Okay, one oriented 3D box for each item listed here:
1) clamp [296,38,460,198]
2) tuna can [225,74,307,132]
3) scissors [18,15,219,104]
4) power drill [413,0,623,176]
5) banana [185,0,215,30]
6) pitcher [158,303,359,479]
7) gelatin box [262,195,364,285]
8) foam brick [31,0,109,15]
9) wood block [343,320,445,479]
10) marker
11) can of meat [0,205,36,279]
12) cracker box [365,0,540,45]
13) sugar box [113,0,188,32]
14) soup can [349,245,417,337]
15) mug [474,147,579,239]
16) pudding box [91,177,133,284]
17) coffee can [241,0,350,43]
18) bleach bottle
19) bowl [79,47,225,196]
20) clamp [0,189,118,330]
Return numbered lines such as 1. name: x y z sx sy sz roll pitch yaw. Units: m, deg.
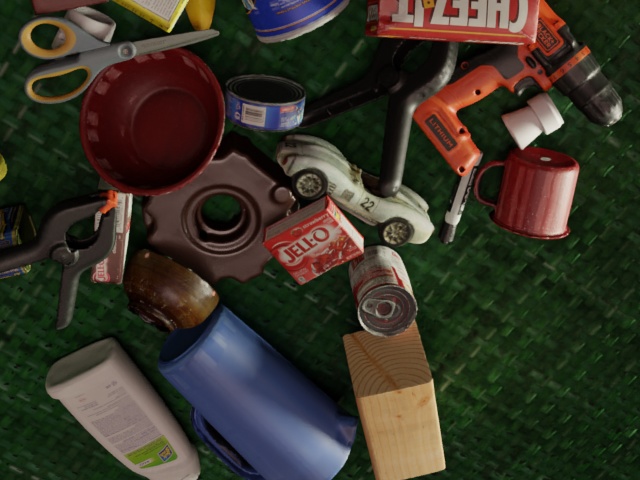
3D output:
1. clamp: 0.083 -0.154 1.121 0.210 0.165 0.036 -46 146 8
2. tuna can: -0.059 -0.146 1.131 0.086 0.086 0.034 4 118 -7
3. scissors: -0.211 -0.204 1.068 0.201 0.016 0.096 -27 115 -1
4. power drill: 0.202 -0.154 1.140 0.188 0.057 0.184 -39 88 14
5. banana: -0.156 -0.302 1.070 0.070 0.037 0.197 -29 117 25
6. pitcher: -0.086 0.196 1.290 0.149 0.145 0.242 -48 111 -12
7. gelatin box: -0.008 0.002 1.171 0.089 0.030 0.073 -28 123 22
8. foam brick: -0.251 -0.263 1.070 0.078 0.053 0.051 -11 117 1
9. wood block: 0.091 0.199 1.285 0.090 0.091 0.206 -13 139 1
10. marker: 0.162 -0.049 1.240 0.020 0.020 0.121 11 116 -11
11. can of meat: -0.363 0.006 1.174 0.084 0.102 0.057 -13 118 -2
12. cracker box: 0.135 -0.303 1.044 0.164 0.072 0.214 2 99 -7
13. sugar box: -0.198 -0.282 1.016 0.176 0.048 0.093 29 89 -11
14. soup can: 0.071 0.057 1.240 0.068 0.102 0.068 -2 118 -5
15. mug: 0.233 -0.058 1.208 0.117 0.093 0.081 12 112 10
16. pudding box: -0.229 -0.021 1.178 0.039 0.090 0.113 7 116 -10
17. coffee can: -0.044 -0.281 1.052 0.103 0.103 0.140 -23 117 6
18. bleach bottle: -0.230 0.240 1.331 0.102 0.068 0.250 -25 119 8
19. bowl: -0.169 -0.123 1.125 0.162 0.055 0.162 -1 85 14
20. clamp: -0.279 0.009 1.115 0.120 0.039 0.172 26 109 -30
